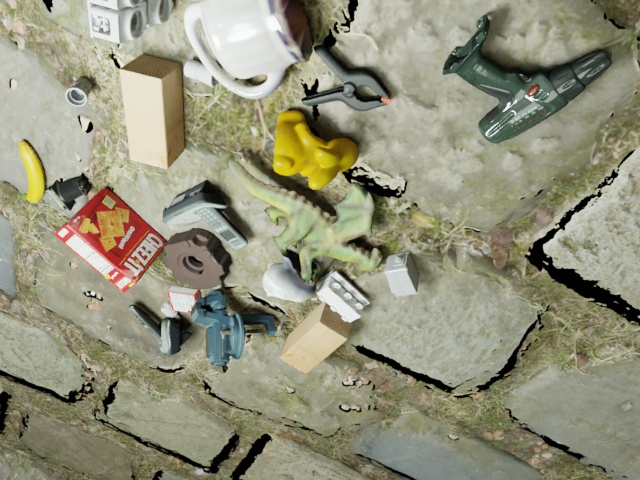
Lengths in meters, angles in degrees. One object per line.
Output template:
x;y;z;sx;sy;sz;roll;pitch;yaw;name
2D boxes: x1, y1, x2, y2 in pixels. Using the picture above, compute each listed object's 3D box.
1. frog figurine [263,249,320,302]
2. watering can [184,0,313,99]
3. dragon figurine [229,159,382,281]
-0.085;0.110;1.259;0.137;0.125;0.157;8;-40;-44;frog figurine
-0.145;-0.396;0.889;0.223;0.106;0.340;-8;-44;22;watering can
0.003;-0.057;1.134;0.241;0.404;0.125;-26;30;17;dragon figurine
